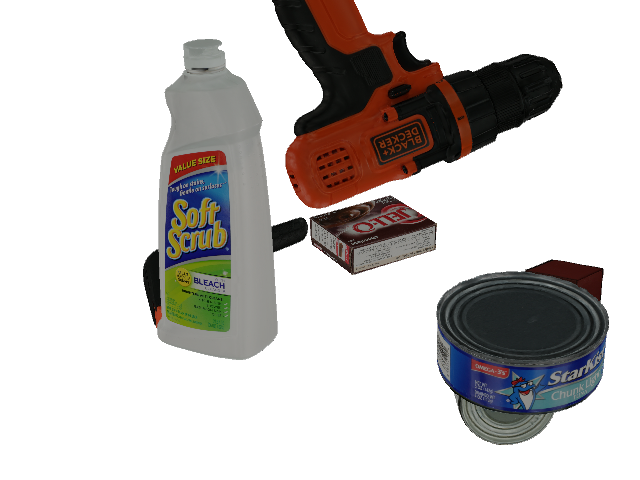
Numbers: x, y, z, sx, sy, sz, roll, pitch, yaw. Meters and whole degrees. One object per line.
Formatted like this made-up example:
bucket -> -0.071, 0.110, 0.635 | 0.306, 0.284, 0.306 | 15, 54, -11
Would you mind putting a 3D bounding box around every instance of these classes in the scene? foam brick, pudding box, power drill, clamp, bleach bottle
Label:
foam brick -> 0.213, 0.062, 0.940 | 0.053, 0.078, 0.051 | 11, 19, 39
pudding box -> 0.058, -0.007, 1.176 | 0.113, 0.039, 0.090 | -18, 30, -25
power drill -> 0.042, -0.132, 0.652 | 0.184, 0.187, 0.057 | -23, 8, -10
clamp -> -0.125, 0.012, 1.069 | 0.165, 0.036, 0.209 | 20, 39, 15
bleach bottle -> -0.089, -0.033, 0.845 | 0.103, 0.251, 0.068 | 11, 27, 28

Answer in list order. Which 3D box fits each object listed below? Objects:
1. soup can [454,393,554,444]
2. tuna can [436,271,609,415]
soup can -> 0.124, 0.090, 0.754 | 0.068, 0.068, 0.102 | 0, 20, 0
tuna can -> 0.102, 0.051, 0.545 | 0.086, 0.034, 0.086 | -2, 28, 1
